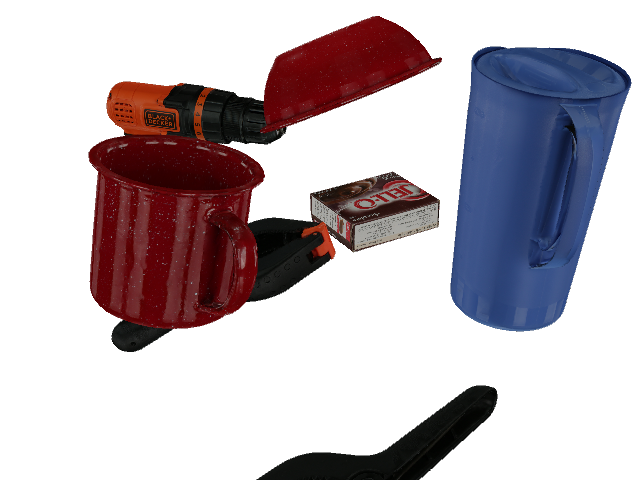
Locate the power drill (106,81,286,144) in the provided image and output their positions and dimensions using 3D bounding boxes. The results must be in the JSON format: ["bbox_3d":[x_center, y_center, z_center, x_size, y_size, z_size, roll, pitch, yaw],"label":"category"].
[{"bbox_3d":[-0.118,-0.063,1.055,0.185,0.188,0.057,11,30,20],"label":"power drill"}]

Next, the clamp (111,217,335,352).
[{"bbox_3d":[-0.076,0.028,0.785,0.172,0.120,0.039,-12,-49,18],"label":"clamp"}]

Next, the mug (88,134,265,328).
[{"bbox_3d":[-0.073,0.000,0.571,0.093,0.081,0.117,-12,30,-43],"label":"mug"}]

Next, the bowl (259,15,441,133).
[{"bbox_3d":[0.015,-0.143,0.880,0.162,0.055,0.162,-22,9,3],"label":"bowl"}]

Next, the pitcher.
[{"bbox_3d":[0.186,-0.039,0.940,0.145,0.243,0.149,21,33,27],"label":"pitcher"}]

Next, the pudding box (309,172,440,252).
[{"bbox_3d":[0.058,-0.032,1.150,0.113,0.039,0.090,-18,31,-25],"label":"pudding box"}]

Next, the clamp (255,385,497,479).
[{"bbox_3d":[0.034,0.153,0.650,0.210,0.036,0.164,-7,30,2],"label":"clamp"}]
